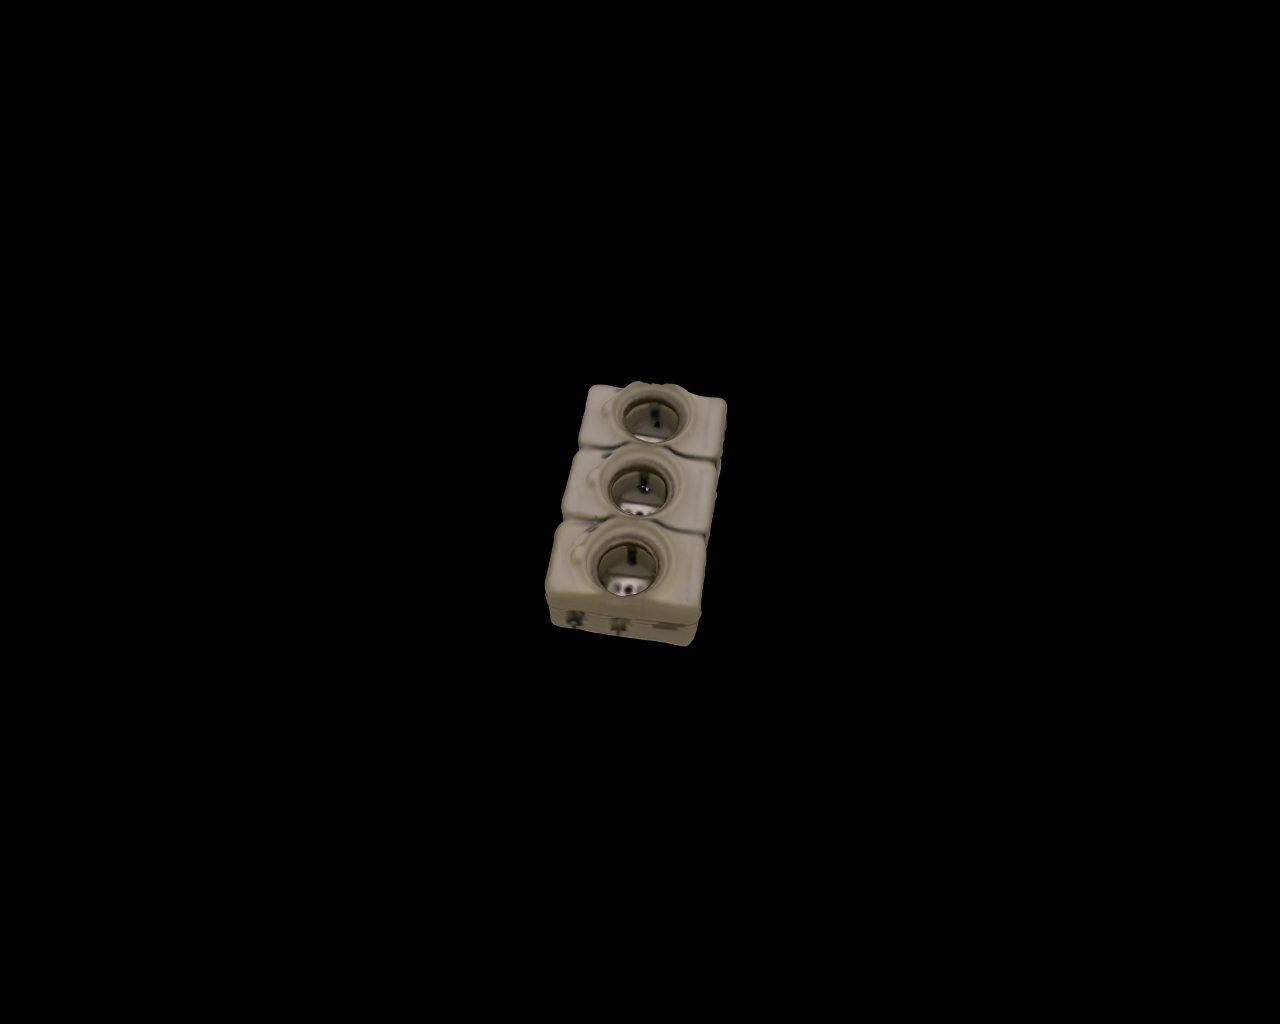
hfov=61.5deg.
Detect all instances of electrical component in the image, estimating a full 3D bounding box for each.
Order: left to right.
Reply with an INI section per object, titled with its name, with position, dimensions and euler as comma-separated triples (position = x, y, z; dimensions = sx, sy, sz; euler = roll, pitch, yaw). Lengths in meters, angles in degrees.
[electrical component]
position = 0.001, -0.003, 0.650
dimensions = 0.089, 0.150, 0.061
euler = 7, -32, 5
